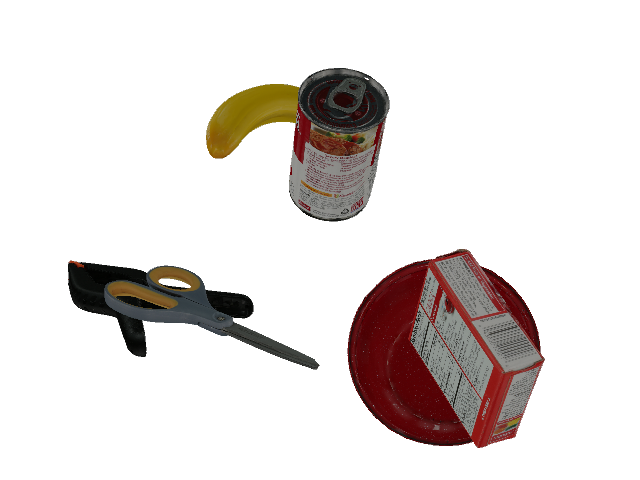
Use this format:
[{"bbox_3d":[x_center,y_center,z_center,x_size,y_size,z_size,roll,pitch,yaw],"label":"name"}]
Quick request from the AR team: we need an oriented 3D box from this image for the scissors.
[{"bbox_3d":[-0.085,0.061,0.910,0.202,0.016,0.096,14,26,12],"label":"scissors"}]

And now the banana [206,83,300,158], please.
[{"bbox_3d":[-0.052,-0.119,1.021,0.070,0.037,0.197,42,34,23],"label":"banana"}]

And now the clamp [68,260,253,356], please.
[{"bbox_3d":[-0.198,0.064,1.110,0.210,0.036,0.164,15,20,29],"label":"clamp"}]

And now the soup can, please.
[{"bbox_3d":[0.012,-0.072,0.819,0.068,0.068,0.102,0,-39,-7],"label":"soup can"}]

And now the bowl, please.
[{"bbox_3d":[0.101,0.098,0.873,0.162,0.162,0.055,0,7,6],"label":"bowl"}]

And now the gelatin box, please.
[{"bbox_3d":[0.087,0.061,0.613,0.030,0.073,0.089,-14,49,-20],"label":"gelatin box"}]
